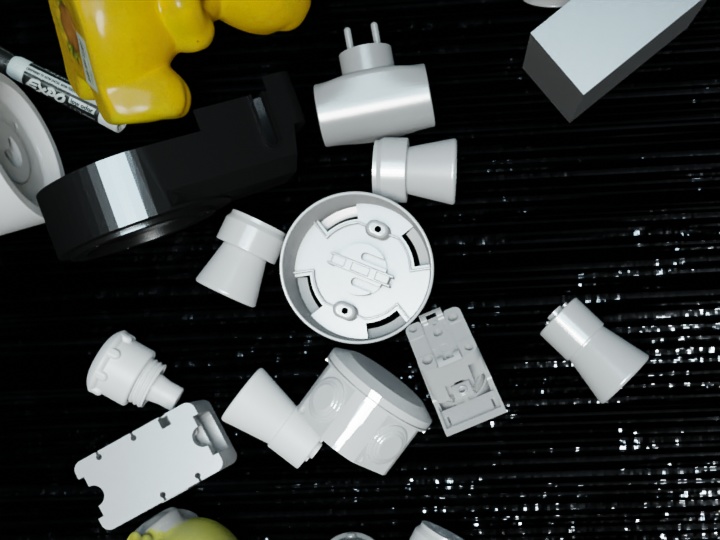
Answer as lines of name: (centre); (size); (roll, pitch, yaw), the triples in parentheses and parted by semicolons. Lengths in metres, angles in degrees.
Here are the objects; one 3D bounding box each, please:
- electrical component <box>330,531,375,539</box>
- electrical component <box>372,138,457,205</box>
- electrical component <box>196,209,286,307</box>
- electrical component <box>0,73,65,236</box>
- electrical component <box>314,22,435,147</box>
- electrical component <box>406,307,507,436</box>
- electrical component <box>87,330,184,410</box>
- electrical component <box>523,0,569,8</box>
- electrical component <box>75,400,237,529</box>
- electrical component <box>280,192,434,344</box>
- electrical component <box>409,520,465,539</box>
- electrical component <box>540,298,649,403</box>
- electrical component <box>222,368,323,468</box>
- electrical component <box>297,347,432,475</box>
electrical component: (-0.007, 0.200, 0.705); (0.048, 0.062, 0.048); (0, 86, 5)
electrical component: (0.038, -0.067, 0.730); (0.055, 0.045, 0.045); (2, 86, 6)
electrical component: (-0.081, -0.008, 0.735); (0.045, 0.045, 0.055); (25, 88, 6)
electrical component: (-0.254, -0.073, 0.727); (0.060, 0.108, 0.108); (-21, 84, 9)
electrical component: (0.007, -0.130, 0.738); (0.077, 0.043, 0.079); (-10, 85, 4)
electrical component: (0.060, 0.062, 0.702); (0.042, 0.063, 0.081); (-24, 43, 3)
electrical component: (-0.152, 0.074, 0.737); (0.062, 0.048, 0.048); (29, 89, -1)
electrical component: (0.152, -0.222, 0.732); (0.079, 0.043, 0.077); (4, 86, 5)
electrical component: (-0.135, 0.129, 0.724); (0.089, 0.056, 0.050); (-29, 84, 2)
electrical component: (0.000, 0.000, 0.718); (0.099, 0.064, 0.099); (0, 86, 5)
electrical component: (0.046, 0.200, 0.709); (0.045, 0.045, 0.055); (27, 88, 6)
electrical component: (0.152, 0.050, 0.713); (0.044, 0.044, 0.065); (-45, 79, 0)
electrical component: (-0.055, 0.103, 0.728); (0.065, 0.044, 0.044); (37, 90, 2)
electrical component: (0.003, 0.091, 0.704); (0.080, 0.080, 0.051); (37, 95, 7)
